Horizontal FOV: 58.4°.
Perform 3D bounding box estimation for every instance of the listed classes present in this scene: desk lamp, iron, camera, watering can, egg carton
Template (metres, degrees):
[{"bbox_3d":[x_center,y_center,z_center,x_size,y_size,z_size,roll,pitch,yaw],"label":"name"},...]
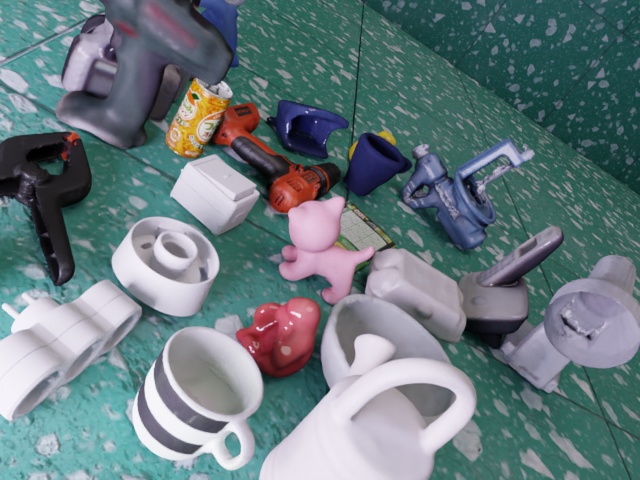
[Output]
[{"bbox_3d":[0.367,0.119,0.831,0.118,0.213,0.204,42,30,9],"label":"desk lamp"},{"bbox_3d":[-0.227,-0.352,0.929,0.118,0.141,0.259,47,31,16],"label":"iron"},{"bbox_3d":[-0.270,-0.255,0.787,0.144,0.100,0.136,13,37,-36],"label":"camera"},{"bbox_3d":[0.039,0.151,0.453,0.101,0.194,0.172,14,37,-35],"label":"watering can"},{"bbox_3d":[0.130,0.078,0.780,0.150,0.069,0.107,32,30,-10],"label":"egg carton"}]

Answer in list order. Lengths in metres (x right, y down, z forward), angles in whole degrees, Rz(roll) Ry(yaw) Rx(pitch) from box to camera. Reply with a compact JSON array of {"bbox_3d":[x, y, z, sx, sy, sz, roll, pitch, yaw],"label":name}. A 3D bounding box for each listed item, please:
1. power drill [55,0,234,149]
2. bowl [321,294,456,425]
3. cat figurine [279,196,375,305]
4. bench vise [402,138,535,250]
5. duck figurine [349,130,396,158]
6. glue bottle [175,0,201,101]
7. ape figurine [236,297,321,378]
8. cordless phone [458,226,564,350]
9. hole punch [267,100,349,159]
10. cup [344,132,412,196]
[{"bbox_3d":[-0.230,-0.222,0.673,0.230,0.208,0.075,23,32,-23],"label":"power drill"},{"bbox_3d":[0.062,0.143,0.611,0.168,0.074,0.167,27,31,-18],"label":"bowl"},{"bbox_3d":[0.006,0.003,0.704,0.128,0.117,0.067,29,30,-15],"label":"cat figurine"},{"bbox_3d":[0.265,-0.115,1.045,0.207,0.219,0.121,35,29,-4],"label":"bench vise"},{"bbox_3d":[0.107,-0.170,1.088,0.078,0.086,0.104,14,37,-35],"label":"duck figurine"},{"bbox_3d":[-0.207,-0.288,0.827,0.078,0.173,0.037,18,34,-30],"label":"glue bottle"},{"bbox_3d":[-0.032,0.090,0.566,0.076,0.092,0.078,28,30,-15],"label":"ape figurine"},{"bbox_3d":[0.292,0.060,0.863,0.094,0.185,0.148,34,29,-5],"label":"cordless phone"},{"bbox_3d":[-0.021,-0.210,1.002,0.109,0.091,0.101,9,40,-40],"label":"hole punch"},{"bbox_3d":[0.096,-0.121,0.999,0.118,0.095,0.091,14,37,-35],"label":"cup"}]
